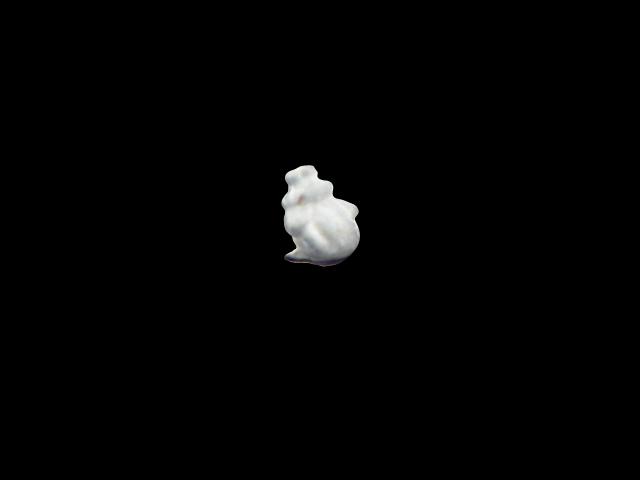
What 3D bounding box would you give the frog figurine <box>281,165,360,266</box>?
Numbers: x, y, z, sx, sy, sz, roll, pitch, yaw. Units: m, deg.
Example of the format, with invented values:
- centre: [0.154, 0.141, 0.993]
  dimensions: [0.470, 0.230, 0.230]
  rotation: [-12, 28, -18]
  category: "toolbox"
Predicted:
- centre: [0.003, -0.043, 0.850]
  dimensions: [0.138, 0.157, 0.124]
  rotation: [-9, 19, -26]
  category: "frog figurine"
